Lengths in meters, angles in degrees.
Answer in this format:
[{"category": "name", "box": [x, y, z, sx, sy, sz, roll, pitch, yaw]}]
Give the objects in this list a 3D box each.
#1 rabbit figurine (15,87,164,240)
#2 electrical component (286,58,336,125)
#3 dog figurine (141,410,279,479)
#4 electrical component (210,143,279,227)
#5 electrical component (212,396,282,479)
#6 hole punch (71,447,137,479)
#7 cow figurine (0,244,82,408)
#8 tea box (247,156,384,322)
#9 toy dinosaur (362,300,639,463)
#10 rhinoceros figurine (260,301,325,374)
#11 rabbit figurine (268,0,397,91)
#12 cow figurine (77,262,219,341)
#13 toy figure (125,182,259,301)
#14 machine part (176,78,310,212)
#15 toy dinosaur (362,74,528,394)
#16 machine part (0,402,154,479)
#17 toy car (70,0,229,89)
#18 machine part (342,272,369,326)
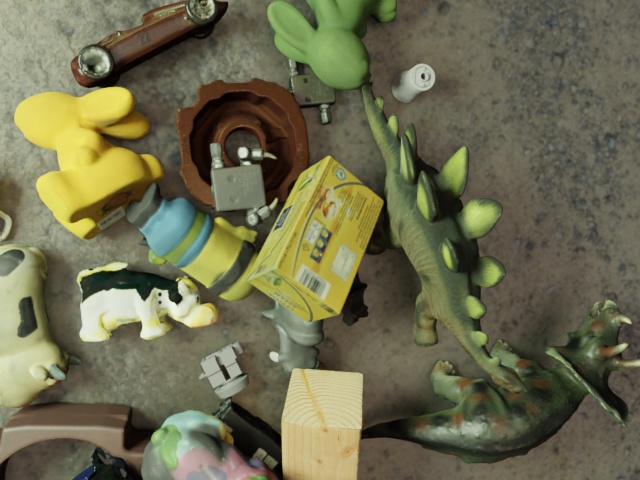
[{"category": "rabbit figurine", "box": [-0.278, -0.112, 0.630, 0.162, 0.122, 0.173, -42, 81, -9]}, {"category": "electrical component", "box": [-0.013, -0.200, 0.721, 0.063, 0.021, 0.094, -11, 96, -10]}, {"category": "dog figurine", "box": [-0.090, 0.273, 0.571, 0.108, 0.219, 0.191, -44, 102, -29]}, {"category": "electrical component", "box": [-0.091, -0.066, 0.644, 0.078, 0.045, 0.102, -2, 92, -14]}, {"category": "electrical component", "box": [-0.109, 0.292, 0.713, 0.134, 0.058, 0.115, 45, 86, -11]}, {"category": "hole punch", "box": [-0.246, 0.315, 0.594, 0.116, 0.092, 0.142, -42, 99, -37]}, {"category": "cow figurine", "box": [-0.359, 0.101, 0.639, 0.127, 0.085, 0.194, 0, 93, -5]}, {"category": "tea box", "box": [-0.001, -0.002, 0.629, 0.098, 0.068, 0.169, 39, 55, -20]}, {"category": "toy dinosaur", "box": [0.245, 0.226, 0.714, 0.405, 0.192, 0.131, -25, 96, -10]}, {"category": "rhinoceros figurine", "box": [-0.035, 0.075, 0.692, 0.073, 0.112, 0.190, -3, 80, -39]}, {"category": "rabbit figurine", "box": [0.017, -0.270, 0.663, 0.159, 0.121, 0.170, 2, 78, 4]}, {"category": "cow figurine", "box": [-0.214, 0.074, 0.676, 0.167, 0.068, 0.098, -4, 88, -12]}, {"category": "toy figure", "box": [-0.149, 0.009, 0.657, 0.082, 0.089, 0.180, -27, 131, 32]}, {"category": "machine part", "box": [-0.099, -0.119, 0.692, 0.179, 0.056, 0.179, -1, 92, -12]}, {"category": "toy dinosaur", "box": [0.131, -0.031, 0.673, 0.105, 0.198, 0.471, -16, 64, -21]}, {"category": "machine part", "box": [-0.309, 0.308, 0.658, 0.201, 0.087, 0.200, 4, 93, -13]}, {"category": "toy car", "box": [-0.204, -0.243, 0.645, 0.202, 0.089, 0.053, -32, 102, -7]}, {"category": "machine part", "box": [0.032, 0.043, 0.724, 0.039, 0.084, 0.138, -18, 85, 28]}]
